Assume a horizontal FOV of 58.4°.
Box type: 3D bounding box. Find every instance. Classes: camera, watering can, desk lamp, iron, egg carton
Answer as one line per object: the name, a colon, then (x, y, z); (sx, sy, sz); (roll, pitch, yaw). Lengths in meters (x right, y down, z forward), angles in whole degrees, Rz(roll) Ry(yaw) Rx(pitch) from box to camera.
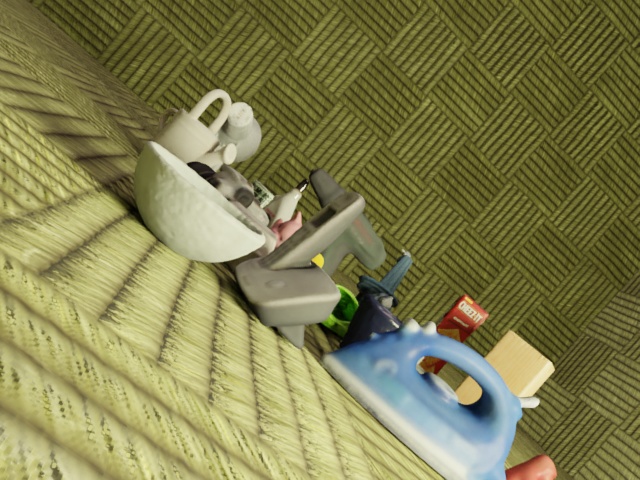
camera: (-0.166, -0.074, 0.949); (0.136, 0.101, 0.144); (42, 2, 36)
watering can: (-0.233, -0.200, 1.094); (0.173, 0.194, 0.101); (41, 1, -3)
desk lamp: (-0.223, -0.210, 1.277); (0.118, 0.213, 0.203); (41, 1, -4)
iron: (0.140, 0.177, 0.694); (0.259, 0.141, 0.118); (41, 1, -8)
egg carton: (-0.116, -0.005, 0.824); (0.107, 0.069, 0.150); (41, 1, -7)

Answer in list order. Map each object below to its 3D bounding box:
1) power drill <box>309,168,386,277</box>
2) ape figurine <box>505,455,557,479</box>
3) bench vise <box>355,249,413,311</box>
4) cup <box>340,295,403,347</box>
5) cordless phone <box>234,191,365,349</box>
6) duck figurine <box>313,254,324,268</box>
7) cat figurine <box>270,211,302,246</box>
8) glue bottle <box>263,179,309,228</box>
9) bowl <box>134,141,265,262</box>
power drill: (0.010, 0.004, 1.132); (0.230, 0.208, 0.075); (41, 1, -15)
ape figurine: (0.289, 0.338, 0.790); (0.076, 0.092, 0.078); (42, 1, 14)
bench vise: (0.170, 0.128, 1.423); (0.122, 0.219, 0.207); (41, 1, -24)
cup: (0.086, 0.154, 0.880); (0.118, 0.095, 0.091); (41, 1, -17)
cordless phone: (-0.008, 0.018, 0.667); (0.094, 0.185, 0.147); (41, 1, -27)
duck figurine: (-0.030, 0.054, 0.983); (0.077, 0.086, 0.104); (41, 1, 3)
cat figurine: (-0.070, -0.003, 1.032); (0.067, 0.117, 0.127); (41, 1, -26)
glue bottle: (-0.083, -0.055, 1.142); (0.078, 0.173, 0.037); (42, 2, 37)
bowl: (-0.145, -0.028, 0.631); (0.167, 0.074, 0.167); (41, 1, -1)
